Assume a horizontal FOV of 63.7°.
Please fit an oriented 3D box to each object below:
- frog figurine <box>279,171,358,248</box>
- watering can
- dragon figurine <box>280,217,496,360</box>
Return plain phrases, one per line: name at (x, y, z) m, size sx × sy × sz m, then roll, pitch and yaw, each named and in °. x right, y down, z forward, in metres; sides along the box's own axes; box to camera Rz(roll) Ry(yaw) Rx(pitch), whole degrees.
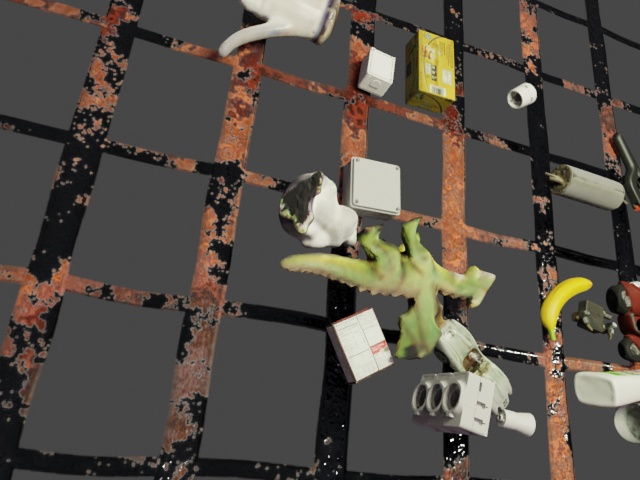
frog figurine at (0.003, -0.049, 0.973) m, size 0.158 × 0.122 × 0.139 m, roll 28°, pitch 59°, yaw -52°
watering can at (-0.075, -0.476, 1.073) m, size 0.223 × 0.102 × 0.354 m, roll 20°, pitch 66°, yaw -14°
dragon figurine at (0.145, 0.097, 0.943) m, size 0.412 × 0.120 × 0.246 m, roll -14°, pitch 74°, yaw -23°
